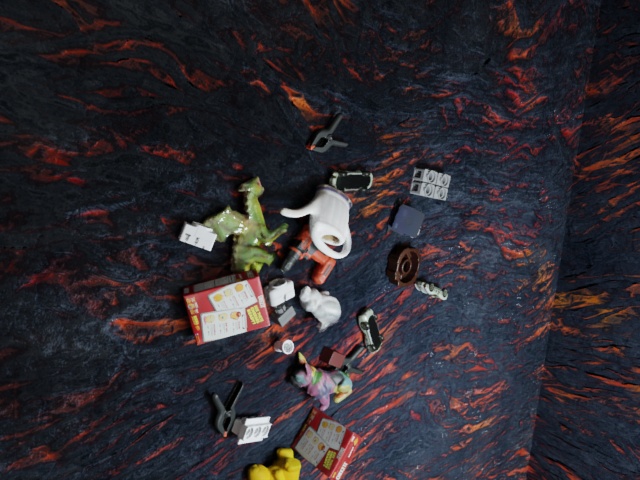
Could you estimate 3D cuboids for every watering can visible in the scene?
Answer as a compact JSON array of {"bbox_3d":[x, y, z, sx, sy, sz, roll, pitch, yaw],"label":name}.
[{"bbox_3d":[0.005,-0.083,1.643,0.342,0.103,0.229,40,49,-41],"label":"watering can"}]

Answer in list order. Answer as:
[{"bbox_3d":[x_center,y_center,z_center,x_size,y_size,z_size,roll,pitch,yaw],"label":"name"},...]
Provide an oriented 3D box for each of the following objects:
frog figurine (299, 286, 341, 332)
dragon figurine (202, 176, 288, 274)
[{"bbox_3d":[0.000,0.214,1.750,0.140,0.122,0.157,-62,133,-59],"label":"frog figurine"},{"bbox_3d":[-0.245,0.010,1.501,0.241,0.122,0.412,28,83,-26],"label":"dragon figurine"}]
